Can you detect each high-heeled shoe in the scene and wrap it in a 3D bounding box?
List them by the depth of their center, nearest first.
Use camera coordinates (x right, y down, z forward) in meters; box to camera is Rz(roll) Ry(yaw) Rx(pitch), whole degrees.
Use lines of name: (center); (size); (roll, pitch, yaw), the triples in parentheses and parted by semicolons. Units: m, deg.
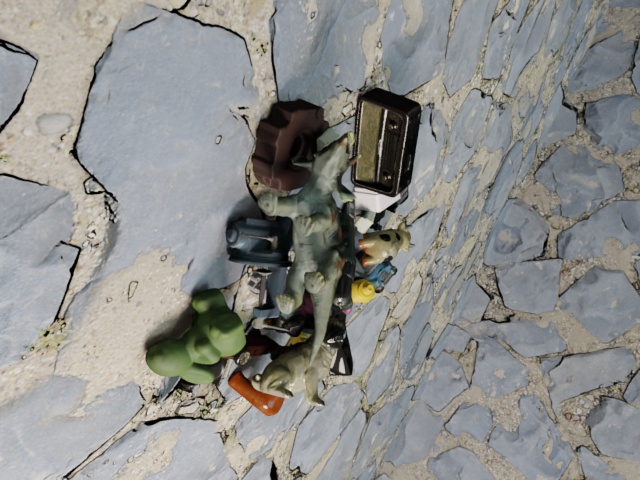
high-heeled shoe: (0.070, 0.243, 1.471); (0.086, 0.145, 0.248); (11, 106, -63)

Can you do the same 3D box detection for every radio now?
radio: (0.148, -0.216, 1.223); (0.073, 0.131, 0.229); (-41, 145, -39)

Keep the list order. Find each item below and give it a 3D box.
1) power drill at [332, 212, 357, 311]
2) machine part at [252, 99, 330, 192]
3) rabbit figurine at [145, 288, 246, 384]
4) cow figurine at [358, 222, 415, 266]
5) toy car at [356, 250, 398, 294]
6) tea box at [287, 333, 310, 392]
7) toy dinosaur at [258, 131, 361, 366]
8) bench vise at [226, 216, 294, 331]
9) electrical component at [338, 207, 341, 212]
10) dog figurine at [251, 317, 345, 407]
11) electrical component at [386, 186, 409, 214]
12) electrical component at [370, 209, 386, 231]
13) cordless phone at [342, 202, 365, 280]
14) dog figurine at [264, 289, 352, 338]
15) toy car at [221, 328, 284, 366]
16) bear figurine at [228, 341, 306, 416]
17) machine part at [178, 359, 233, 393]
power drill: (0.037, 0.074, 1.140); (0.207, 0.086, 0.232); (81, 9, -56)
machine part: (-0.051, -0.174, 1.000); (0.179, 0.056, 0.179); (-40, 145, -36)
rabbit figurine: (-0.233, 0.188, 0.976); (0.170, 0.121, 0.159); (-25, 145, -24)
cow figurine: (0.176, 0.007, 1.390); (0.195, 0.127, 0.085); (-37, 119, -73)
toy car: (0.132, 0.079, 1.474); (0.103, 0.162, 0.109); (42, 81, -17)
tea box: (-0.050, 0.303, 1.402); (0.169, 0.068, 0.098); (-58, 153, -7)
toy dinosaur: (-0.002, 0.004, 0.965); (0.192, 0.131, 0.404); (-30, 125, -51)
bench vise: (-0.088, 0.050, 1.039); (0.223, 0.129, 0.240); (5, 92, -53)
electrical component: (-0.003, -0.004, 1.229); (0.115, 0.058, 0.134); (-41, 145, -33)
dog figurine: (-0.043, 0.246, 1.154); (0.121, 0.172, 0.190); (148, -43, -66)
electrical component: (0.221, -0.141, 1.504); (0.119, 0.048, 0.074); (-45, 148, -28)
electrical component: (0.158, -0.070, 1.458); (0.078, 0.045, 0.102); (-21, 131, -50)
cordless phone: (0.070, 0.004, 1.352); (0.146, 0.089, 0.184); (28, 70, -63)
dog figurine: (-0.044, 0.160, 1.263); (0.219, 0.192, 0.108); (7, 115, -25)
toy car: (-0.153, 0.227, 1.137); (0.053, 0.089, 0.202); (-65, 154, 3)
bear figurine: (-0.095, 0.300, 1.245); (0.196, 0.132, 0.120); (-54, 151, -13)
machine part: (-0.228, 0.273, 1.105); (0.139, 0.039, 0.084); (-12, 132, -59)
